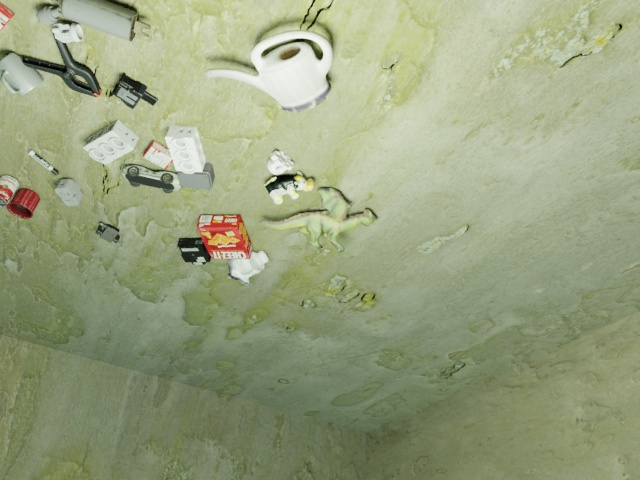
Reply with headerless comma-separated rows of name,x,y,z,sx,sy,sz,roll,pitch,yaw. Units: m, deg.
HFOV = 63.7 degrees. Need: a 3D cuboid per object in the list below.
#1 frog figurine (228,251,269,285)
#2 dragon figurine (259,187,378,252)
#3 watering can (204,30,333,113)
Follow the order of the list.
frog figurine,-0.295,0.092,2.114,0.136,0.124,0.159,39,96,-24
dragon figurine,0.006,-0.092,1.837,0.410,0.125,0.237,12,124,-10
watering can,-0.115,-0.436,1.379,0.346,0.106,0.220,-13,138,22
